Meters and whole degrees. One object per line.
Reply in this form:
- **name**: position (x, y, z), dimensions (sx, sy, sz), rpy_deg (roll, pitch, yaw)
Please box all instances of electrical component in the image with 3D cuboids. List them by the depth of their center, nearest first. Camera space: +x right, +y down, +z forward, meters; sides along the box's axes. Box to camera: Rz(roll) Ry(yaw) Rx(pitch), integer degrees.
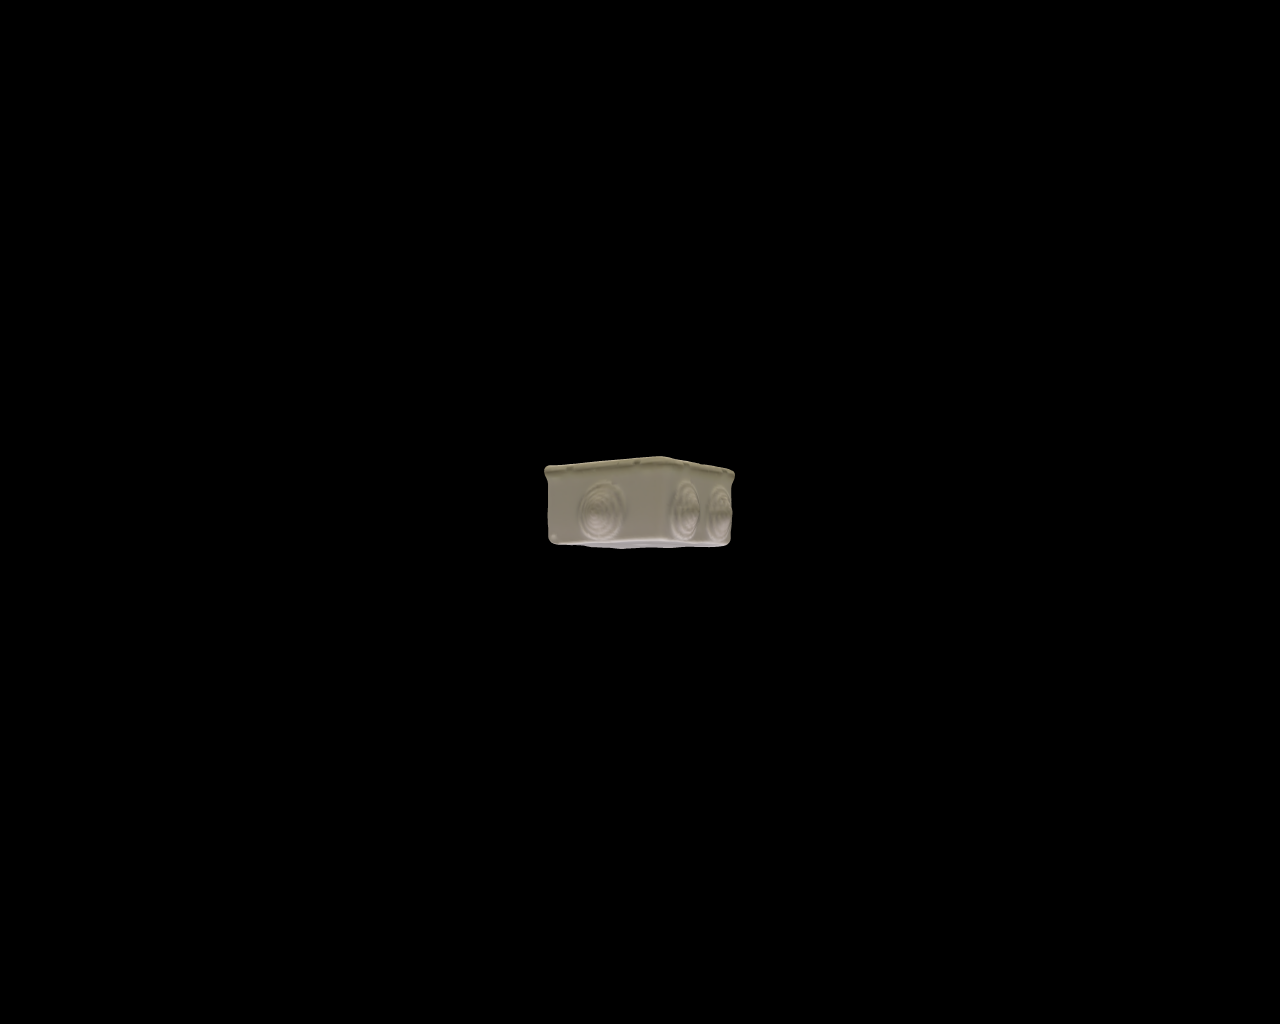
- **electrical component**: position (0.001, -0.003, 0.650), dimensions (0.100, 0.048, 0.100), rpy_deg (-3, -5, 32)
